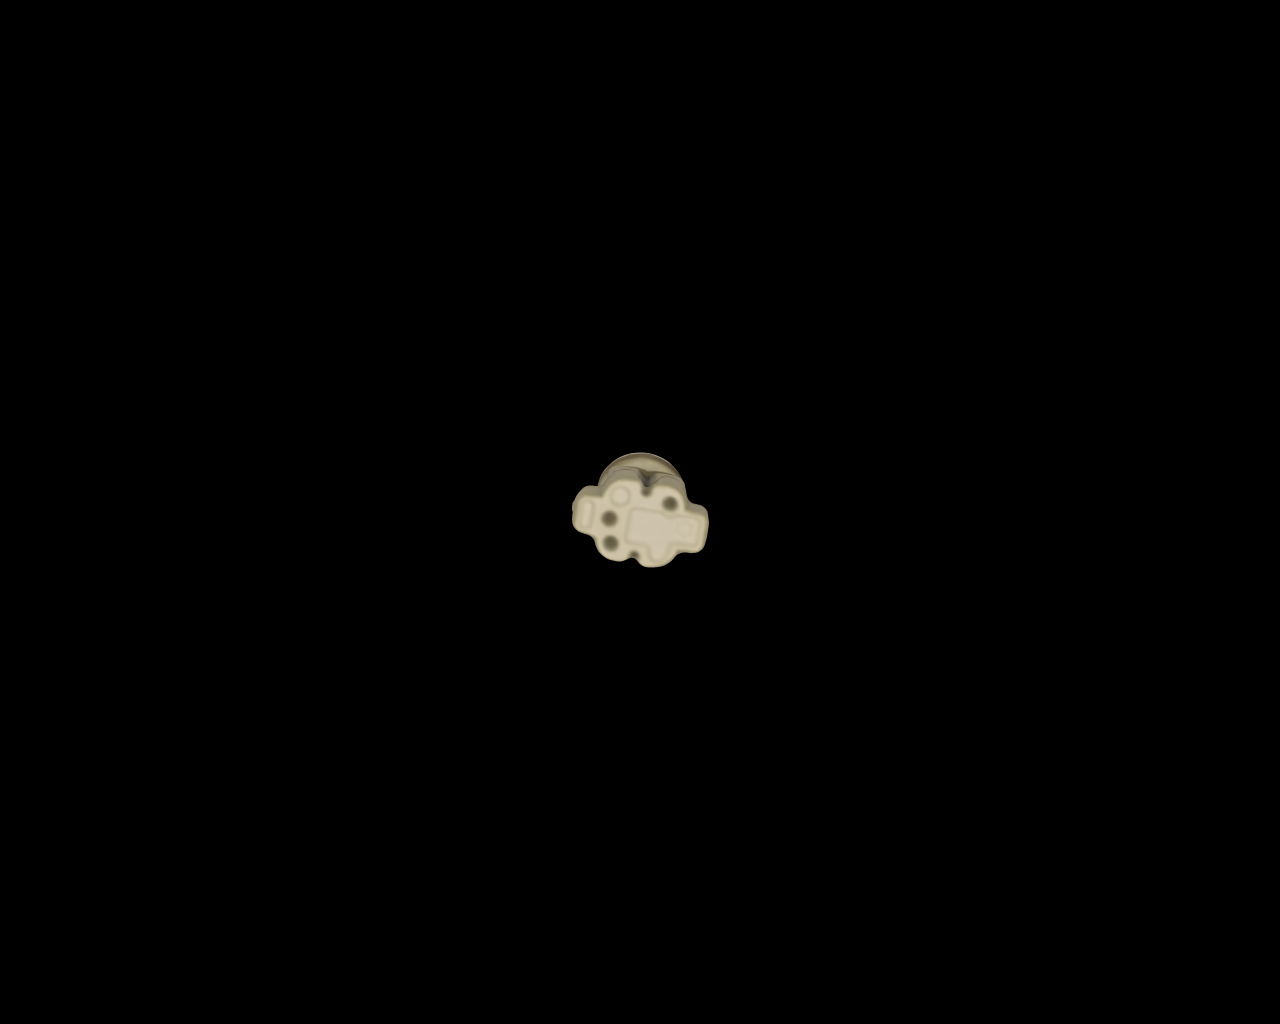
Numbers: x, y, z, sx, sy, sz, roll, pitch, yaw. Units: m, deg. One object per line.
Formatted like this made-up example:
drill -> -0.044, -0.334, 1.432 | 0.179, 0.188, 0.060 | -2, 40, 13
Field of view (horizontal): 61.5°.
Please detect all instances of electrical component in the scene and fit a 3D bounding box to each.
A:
electrical component -> 0.001, -0.003, 0.650 | 0.078, 0.058, 0.057 | 10, 20, -3
